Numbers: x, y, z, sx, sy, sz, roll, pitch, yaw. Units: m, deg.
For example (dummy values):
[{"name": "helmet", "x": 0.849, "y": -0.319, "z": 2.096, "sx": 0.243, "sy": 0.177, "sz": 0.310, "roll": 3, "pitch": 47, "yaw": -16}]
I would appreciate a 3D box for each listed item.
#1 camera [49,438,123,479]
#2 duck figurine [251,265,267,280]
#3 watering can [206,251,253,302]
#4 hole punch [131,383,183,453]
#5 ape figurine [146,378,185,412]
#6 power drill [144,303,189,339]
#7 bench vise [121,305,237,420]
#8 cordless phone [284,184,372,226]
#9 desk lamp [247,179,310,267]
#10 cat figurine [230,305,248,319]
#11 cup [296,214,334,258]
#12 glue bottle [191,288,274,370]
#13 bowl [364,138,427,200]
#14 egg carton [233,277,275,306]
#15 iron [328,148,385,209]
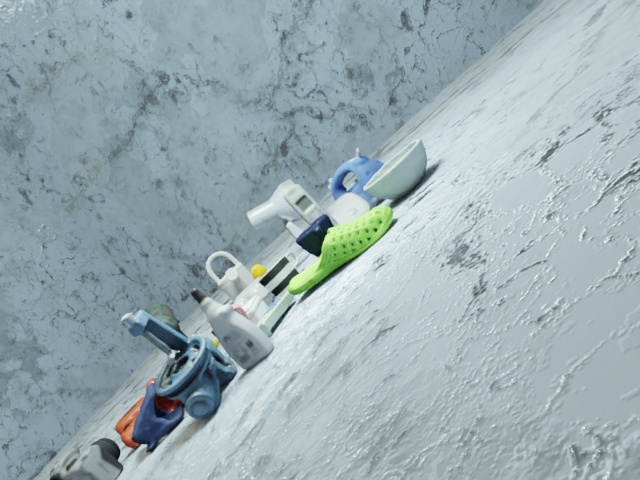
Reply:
[{"name": "camera", "x": -0.471, "y": 0.462, "z": 1.178, "sx": 0.143, "sy": 0.101, "sz": 0.137, "roll": -40, "pitch": 7, "yaw": 26}, {"name": "duck figurine", "x": -0.166, "y": 0.110, "z": 1.680, "sx": 0.077, "sy": 0.086, "sz": 0.104, "roll": -44, "pitch": 7, "yaw": -6}, {"name": "watering can", "x": -0.265, "y": 0.116, "z": 1.766, "sx": 0.101, "sy": 0.194, "sz": 0.172, "roll": -47, "pitch": 8, "yaw": -33}, {"name": "hole punch", "x": -0.333, "y": 0.347, "z": 1.124, "sx": 0.101, "sy": 0.091, "sz": 0.108, "roll": -45, "pitch": 7, "yaw": -14}, {"name": "ape figurine", "x": -0.332, "y": 0.332, "z": 1.211, "sx": 0.077, "sy": 0.092, "sz": 0.076, "roll": -40, "pitch": 7, "yaw": 22}, {"name": "power drill", "x": -0.299, "y": 0.219, "z": 1.225, "sx": 0.076, "sy": 0.208, "sz": 0.229, "roll": -45, "pitch": 7, "yaw": -14}, {"name": "bench vise", "x": -0.259, "y": 0.205, "z": 1.020, "sx": 0.121, "sy": 0.220, "sz": 0.207, "roll": -44, "pitch": 7, "yaw": -11}, {"name": "cordless phone", "x": 0.017, "y": -0.080, "z": 1.355, "sx": 0.148, "sy": 0.185, "sz": 0.094, "roll": -45, "pitch": 7, "yaw": -14}, {"name": "desk lamp", "x": -0.098, "y": -0.043, "z": 1.690, "sx": 0.203, "sy": 0.213, "sz": 0.118, "roll": -44, "pitch": 7, "yaw": -5}, {"name": "cat figurine", "x": -0.175, "y": 0.173, "z": 1.173, "sx": 0.067, "sy": 0.118, "sz": 0.127, "roll": -45, "pitch": 7, "yaw": -18}, {"name": "cup", "x": 0.011, "y": 0.004, "z": 1.240, "sx": 0.092, "sy": 0.095, "sz": 0.117, "roll": -44, "pitch": 7, "yaw": -8}, {"name": "glue bottle", "x": -0.164, "y": 0.149, "z": 1.010, "sx": 0.078, "sy": 0.173, "sz": 0.037, "roll": -39, "pitch": 8, "yaw": 30}, {"name": "bowl", "x": 0.179, "y": -0.142, "z": 1.263, "sx": 0.167, "sy": 0.075, "sz": 0.167, "roll": -42, "pitch": 6, "yaw": 6}, {"name": "egg carton", "x": -0.166, "y": 0.154, "z": 1.468, "sx": 0.107, "sy": 0.069, "sz": 0.150, "roll": -43, "pitch": 6, "yaw": 2}, {"name": "iron", "x": 0.088, "y": -0.142, "z": 1.523, "sx": 0.119, "sy": 0.141, "sz": 0.258, "roll": -48, "pitch": 8, "yaw": -34}]
